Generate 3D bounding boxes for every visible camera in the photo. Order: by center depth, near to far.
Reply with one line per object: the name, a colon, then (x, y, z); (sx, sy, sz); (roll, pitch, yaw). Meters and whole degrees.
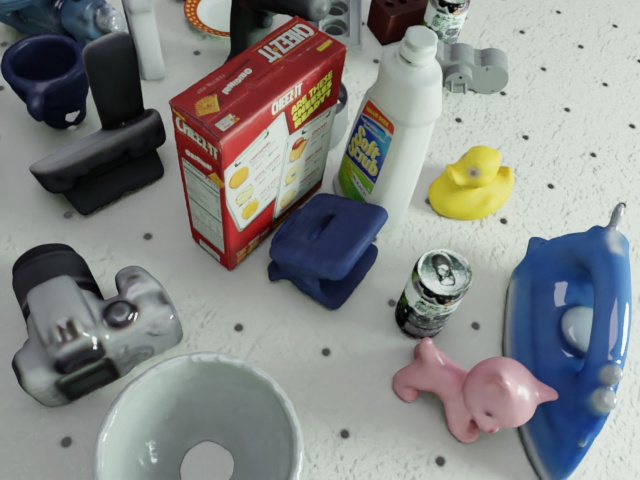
camera: (-0.221, 0.059, 0.534); (0.143, 0.101, 0.136); (-26, 65, -21)

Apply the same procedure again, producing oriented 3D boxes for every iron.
iron: (0.253, 0.094, 0.545); (0.118, 0.141, 0.258); (14, 58, 2)

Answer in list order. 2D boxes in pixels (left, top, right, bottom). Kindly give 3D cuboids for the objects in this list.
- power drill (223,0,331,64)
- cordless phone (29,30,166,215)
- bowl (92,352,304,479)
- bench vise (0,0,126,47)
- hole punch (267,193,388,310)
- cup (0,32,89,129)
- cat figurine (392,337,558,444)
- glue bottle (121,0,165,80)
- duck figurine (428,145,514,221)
power drill: (-0.071, -0.263, 0.687); (0.076, 0.208, 0.229); (-32, 67, -23)
cordless phone: (-0.240, -0.127, 0.596); (0.148, 0.185, 0.094); (-38, 69, -25)
bowl: (-0.099, 0.185, 0.486); (0.167, 0.075, 0.167); (3, 58, -5)
bench vise: (-0.326, -0.326, 0.688); (0.207, 0.220, 0.121); (12, 58, 1)
hole punch: (0.006, 0.002, 0.602); (0.101, 0.091, 0.109); (31, 60, 12)
cup: (-0.309, -0.166, 0.665); (0.092, 0.095, 0.117); (-2, 59, -8)
cat figurine: (0.140, 0.131, 0.523); (0.127, 0.118, 0.067); (32, 60, 13)
glue bottle: (-0.222, -0.285, 0.703); (0.037, 0.173, 0.078); (-16, 61, -15)
duck figurine: (0.186, -0.076, 0.674); (0.105, 0.086, 0.077); (-12, 60, -13)
